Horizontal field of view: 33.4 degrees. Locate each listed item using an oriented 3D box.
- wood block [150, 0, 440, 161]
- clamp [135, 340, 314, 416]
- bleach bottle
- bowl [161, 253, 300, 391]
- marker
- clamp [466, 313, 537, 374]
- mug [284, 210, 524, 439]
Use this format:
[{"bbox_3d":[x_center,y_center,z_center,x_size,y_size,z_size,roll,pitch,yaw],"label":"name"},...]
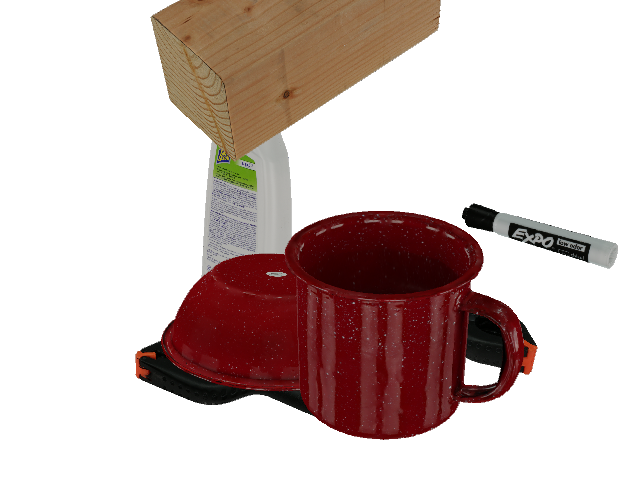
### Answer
[{"bbox_3d":[-0.013,-0.164,0.811,0.205,0.090,0.091,-35,-30,-20],"label":"wood block"},{"bbox_3d":[-0.062,0.118,0.978,0.209,0.036,0.164,-4,35,-13],"label":"clamp"},{"bbox_3d":[-0.070,-0.058,1.119,0.103,0.251,0.068,18,27,23],"label":"bleach bottle"},{"bbox_3d":[-0.034,0.049,0.770,0.162,0.055,0.162,3,18,-1],"label":"bowl"},{"bbox_3d":[0.160,-0.005,0.794,0.121,0.020,0.020,19,10,32],"label":"marker"},{"bbox_3d":[0.145,0.076,1.046,0.172,0.039,0.120,27,38,32],"label":"clamp"},{"bbox_3d":[0.041,0.043,0.510,0.117,0.081,0.093,12,28,24],"label":"mug"}]
